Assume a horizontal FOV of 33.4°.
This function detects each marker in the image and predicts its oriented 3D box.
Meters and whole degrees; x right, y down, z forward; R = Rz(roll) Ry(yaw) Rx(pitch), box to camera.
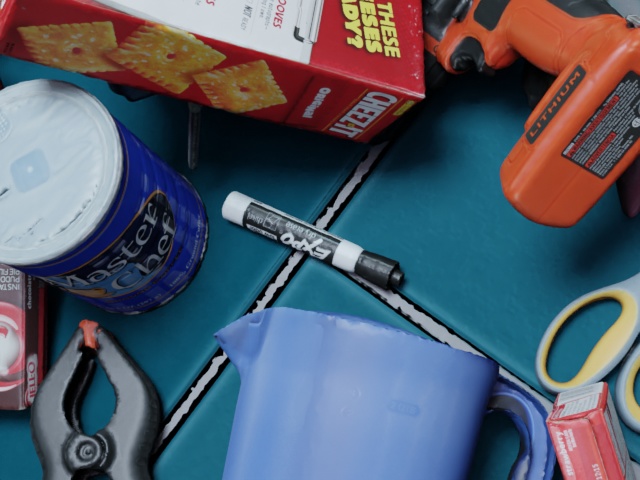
[{"bbox_3d":[-0.004,0.001,0.648,0.121,0.020,0.020,24,82,19],"label":"marker"}]

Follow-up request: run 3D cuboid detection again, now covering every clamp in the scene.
[{"bbox_3d":[-0.123,0.134,0.633,0.120,0.039,0.171,4,73,1],"label":"clamp"}]

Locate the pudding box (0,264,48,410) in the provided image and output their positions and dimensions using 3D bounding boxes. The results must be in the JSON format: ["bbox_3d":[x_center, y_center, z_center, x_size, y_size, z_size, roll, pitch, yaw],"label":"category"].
[{"bbox_3d":[-0.228,0.060,0.671,0.114,0.039,0.090,-1,86,15],"label":"pudding box"}]

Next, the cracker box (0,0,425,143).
[{"bbox_3d":[-0.053,-0.155,0.570,0.213,0.072,0.164,12,65,-25],"label":"cracker box"}]

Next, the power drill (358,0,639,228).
[{"bbox_3d":[0.095,-0.091,0.572,0.185,0.057,0.188,-54,39,22],"label":"power drill"}]

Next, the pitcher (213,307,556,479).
[{"bbox_3d":[0.014,0.163,0.548,0.149,0.144,0.243,6,79,41],"label":"pitcher"}]

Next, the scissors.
[{"bbox_3d":[0.208,0.025,0.589,0.202,0.016,0.096,-42,71,0],"label":"scissors"}]

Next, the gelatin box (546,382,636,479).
[{"bbox_3d":[0.139,0.115,0.534,0.030,0.089,0.073,-17,87,16],"label":"gelatin box"}]

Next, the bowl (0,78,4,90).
[{"bbox_3d":[-0.261,-0.092,0.694,0.162,0.162,0.055,10,34,16],"label":"bowl"}]

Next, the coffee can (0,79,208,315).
[{"bbox_3d":[-0.136,-0.019,0.622,0.103,0.140,0.103,-4,74,13],"label":"coffee can"}]
